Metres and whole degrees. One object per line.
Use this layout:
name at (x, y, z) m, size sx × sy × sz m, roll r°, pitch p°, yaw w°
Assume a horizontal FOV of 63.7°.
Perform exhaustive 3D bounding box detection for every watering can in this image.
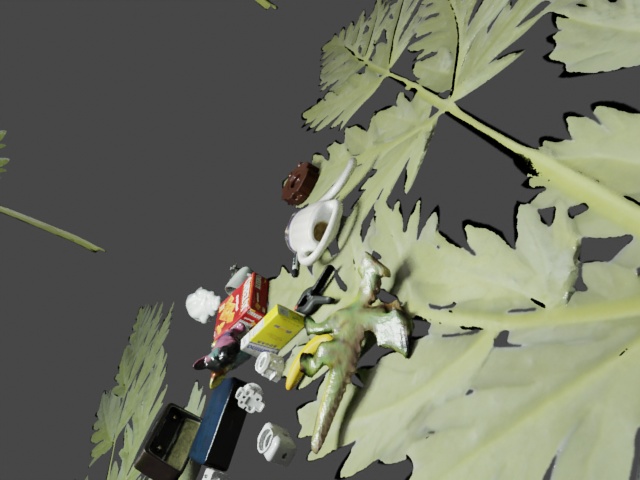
watering can at (0.005, -0.077, 1.538) m, size 0.223 × 0.103 × 0.353 m, roll -13°, pitch 51°, yaw 58°

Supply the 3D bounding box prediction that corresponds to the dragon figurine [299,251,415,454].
dragon figurine at (0.085, 0.216, 1.072) m, size 0.240 × 0.121 × 0.420 m, roll -26°, pitch 48°, yaw 37°

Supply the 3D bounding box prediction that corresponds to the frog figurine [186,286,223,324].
frog figurine at (-0.438, 0.255, 1.972) m, size 0.160 × 0.123 × 0.136 m, roll 12°, pitch 105°, yaw 56°
